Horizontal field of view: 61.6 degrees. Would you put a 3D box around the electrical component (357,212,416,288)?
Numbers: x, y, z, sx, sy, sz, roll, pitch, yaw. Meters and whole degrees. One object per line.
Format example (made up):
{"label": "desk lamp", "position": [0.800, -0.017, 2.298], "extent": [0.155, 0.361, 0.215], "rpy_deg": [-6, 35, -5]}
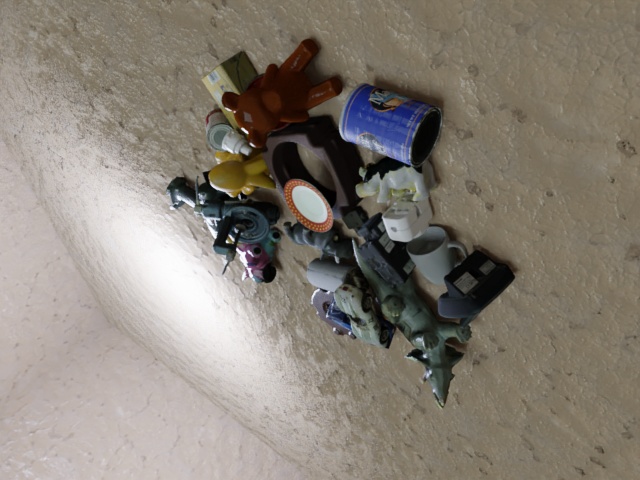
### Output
{"label": "electrical component", "position": [0.142, 0.011, 1.083], "extent": [0.134, 0.115, 0.058], "rpy_deg": [51, 143, -7]}

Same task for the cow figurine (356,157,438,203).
{"label": "cow figurine", "position": [0.129, -0.121, 0.989], "extent": [0.168, 0.068, 0.098], "rpy_deg": [1, 115, 41]}

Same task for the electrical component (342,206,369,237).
{"label": "electrical component", "position": [0.078, -0.049, 1.178], "extent": [0.063, 0.021, 0.094], "rpy_deg": [-16, 112, 55]}

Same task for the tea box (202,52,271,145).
{"label": "tea box", "position": [-0.161, -0.296, 1.139], "extent": [0.098, 0.068, 0.169], "rpy_deg": [-5, 124, 54]}

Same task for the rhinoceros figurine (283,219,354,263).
{"label": "rhinoceros figurine", "position": [-0.003, -0.004, 1.273], "extent": [0.191, 0.073, 0.111], "rpy_deg": [17, 136, 38]}

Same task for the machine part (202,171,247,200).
{"label": "machine part", "position": [-0.253, -0.151, 1.436], "extent": [0.139, 0.039, 0.084], "rpy_deg": [22, 146, 30]}

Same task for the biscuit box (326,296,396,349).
{"label": "biscuit box", "position": [0.103, 0.201, 1.312], "extent": [0.059, 0.063, 0.202], "rpy_deg": [5, 157, 47]}

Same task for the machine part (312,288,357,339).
{"label": "machine part", "position": [0.056, 0.182, 1.427], "extent": [0.180, 0.056, 0.179], "rpy_deg": [30, 143, 25]}

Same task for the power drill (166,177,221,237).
{"label": "power drill", "position": [-0.353, -0.087, 1.583], "extent": [0.208, 0.086, 0.231], "rpy_deg": [32, 144, 28]}

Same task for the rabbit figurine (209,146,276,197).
{"label": "rabbit figurine", "position": [-0.175, -0.145, 1.203], "extent": [0.163, 0.173, 0.121], "rpy_deg": [4, 106, 19]}

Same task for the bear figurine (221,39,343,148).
{"label": "bear figurine", "position": [-0.067, -0.253, 0.934], "extent": [0.132, 0.196, 0.120], "rpy_deg": [-27, 101, 37]}

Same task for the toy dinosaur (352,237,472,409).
{"label": "toy dinosaur", "position": [0.196, 0.165, 1.196], "extent": [0.405, 0.131, 0.192], "rpy_deg": [54, 162, 9]}

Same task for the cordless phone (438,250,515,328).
{"label": "cordless phone", "position": [0.277, 0.123, 1.017], "extent": [0.089, 0.146, 0.184], "rpy_deg": [39, 145, 26]}

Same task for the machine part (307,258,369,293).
{"label": "machine part", "position": [0.041, 0.090, 1.297], "extent": [0.243, 0.079, 0.079], "rpy_deg": [8, 132, 57]}

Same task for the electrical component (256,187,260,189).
{"label": "electrical component", "position": [-0.181, -0.168, 1.331], "extent": [0.078, 0.045, 0.102], "rpy_deg": [7, 141, 6]}

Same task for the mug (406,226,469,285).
{"label": "mug", "position": [0.237, 0.034, 1.044], "extent": [0.110, 0.081, 0.107], "rpy_deg": [-9, 131, 32]}

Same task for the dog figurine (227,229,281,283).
{"label": "dog figurine", "position": [-0.195, 0.030, 1.507], "extent": [0.192, 0.108, 0.219], "rpy_deg": [40, 150, 9]}

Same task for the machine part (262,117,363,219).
{"label": "machine part", "position": [-0.010, -0.148, 1.112], "extent": [0.201, 0.087, 0.201], "rpy_deg": [4, 127, 47]}

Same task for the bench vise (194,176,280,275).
{"label": "bench vise", "position": [-0.219, -0.039, 1.325], "extent": [0.224, 0.241, 0.128], "rpy_deg": [14, 132, -4]}

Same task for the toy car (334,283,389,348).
{"label": "toy car", "position": [0.094, 0.173, 1.199], "extent": [0.074, 0.056, 0.201], "rpy_deg": [15, 144, 43]}
